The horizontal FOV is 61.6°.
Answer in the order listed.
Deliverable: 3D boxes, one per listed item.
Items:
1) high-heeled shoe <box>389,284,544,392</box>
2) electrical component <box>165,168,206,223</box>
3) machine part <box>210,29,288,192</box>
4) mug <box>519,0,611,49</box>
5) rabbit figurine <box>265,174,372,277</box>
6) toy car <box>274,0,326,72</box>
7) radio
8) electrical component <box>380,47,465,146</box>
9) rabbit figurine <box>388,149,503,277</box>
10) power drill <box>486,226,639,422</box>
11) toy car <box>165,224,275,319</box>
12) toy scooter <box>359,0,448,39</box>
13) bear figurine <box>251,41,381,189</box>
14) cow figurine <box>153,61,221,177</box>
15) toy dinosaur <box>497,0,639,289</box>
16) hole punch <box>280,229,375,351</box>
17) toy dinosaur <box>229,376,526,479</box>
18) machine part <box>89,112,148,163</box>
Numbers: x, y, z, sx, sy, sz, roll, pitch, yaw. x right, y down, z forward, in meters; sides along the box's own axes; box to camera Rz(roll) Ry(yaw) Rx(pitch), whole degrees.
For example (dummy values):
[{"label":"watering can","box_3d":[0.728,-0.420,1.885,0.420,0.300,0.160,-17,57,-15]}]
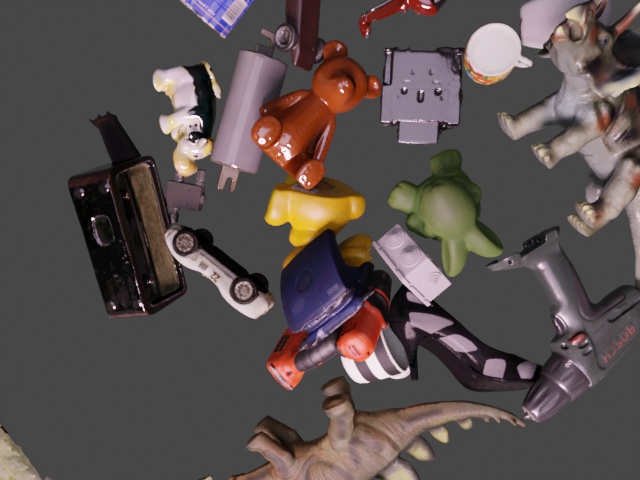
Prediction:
[{"label":"high-heeled shoe","box_3d":[0.223,0.142,0.791,0.249,0.086,0.145,6,64,-8]},{"label":"electrical component","box_3d":[-0.214,-0.070,0.861,0.063,0.021,0.094,13,96,9]},{"label":"machine part","box_3d":[-0.107,-0.189,0.805,0.079,0.079,0.243,18,97,8]},{"label":"mug","box_3d":[0.322,-0.305,0.716,0.107,0.081,0.109,-4,97,18]},{"label":"rabbit figurine","box_3d":[-0.002,-0.002,0.798,0.162,0.122,0.173,14,111,0]},{"label":"toy car","box_3d":[-0.026,-0.347,0.771,0.053,0.089,0.202,8,98,30]},{"label":"radio","box_3d":[-0.283,-0.004,0.808,0.073,0.131,0.229,-9,102,15]},{"label":"electrical component","box_3d":[0.143,-0.202,0.763,0.115,0.058,0.134,2,98,10]},{"label":"rabbit figurine","box_3d":[0.165,-0.032,0.719,0.121,0.170,0.159,-27,89,12]},{"label":"power drill","box_3d":[0.317,0.099,0.724,0.232,0.086,0.207,-32,78,-9]},{"label":"toy car","box_3d":[-0.156,0.044,0.833,0.202,0.073,0.056,38,99,5]},{"label":"toy scooter","box_3d":[0.083,-0.368,0.758,0.135,0.075,0.184,-41,91,13]},{"label":"bear figurine","box_3d":[0.002,-0.180,0.750,0.196,0.132,0.120,-44,108,3]},{"label":"cow figurine","box_3d":[-0.192,-0.185,0.826,0.098,0.068,0.167,-11,91,5]},{"label":"toy dinosaur","box_3d":[0.375,-0.124,0.681,0.192,0.131,0.404,-39,113,14]},{"label":"hole punch","box_3d":[0.003,0.062,0.710,0.092,0.116,0.142,43,117,-14]},{"label":"toy dinosaur","box_3d":[0.055,0.310,0.807,0.471,0.105,0.198,-29,96,20]},{"label":"machine part","box_3d":[-0.320,-0.141,0.868,0.084,0.039,0.139,-30,91,20]}]
